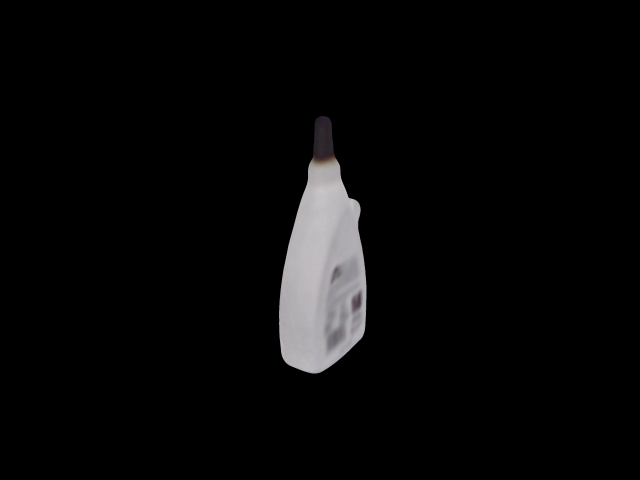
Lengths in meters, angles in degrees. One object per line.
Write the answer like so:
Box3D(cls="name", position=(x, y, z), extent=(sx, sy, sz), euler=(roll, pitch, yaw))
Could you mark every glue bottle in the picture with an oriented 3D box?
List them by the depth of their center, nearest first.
Box3D(cls="glue bottle", position=(0.004, 0.001, 0.400), extent=(0.037, 0.173, 0.078), euler=(12, 23, 32))
